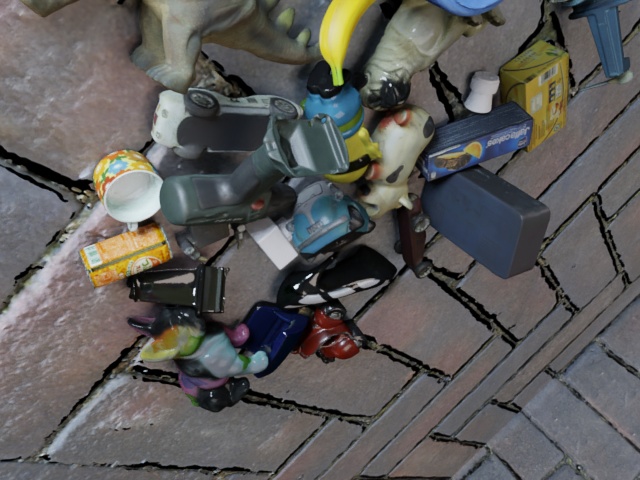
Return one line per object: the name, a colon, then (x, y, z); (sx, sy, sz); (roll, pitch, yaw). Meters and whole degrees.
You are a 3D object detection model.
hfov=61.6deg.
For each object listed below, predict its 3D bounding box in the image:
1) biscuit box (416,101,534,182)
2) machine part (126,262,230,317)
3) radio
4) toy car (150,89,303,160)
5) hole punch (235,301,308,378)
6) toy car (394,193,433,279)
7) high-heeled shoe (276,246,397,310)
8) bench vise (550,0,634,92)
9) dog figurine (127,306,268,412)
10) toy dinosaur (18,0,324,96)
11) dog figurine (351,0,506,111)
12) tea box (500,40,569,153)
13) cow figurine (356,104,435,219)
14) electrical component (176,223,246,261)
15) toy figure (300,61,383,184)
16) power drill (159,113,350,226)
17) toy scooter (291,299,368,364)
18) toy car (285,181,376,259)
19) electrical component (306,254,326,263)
biscuit box: (0.259, -0.168, 0.912); (0.203, 0.063, 0.059); (-20, 138, -8)
machine part: (-0.200, 0.068, 0.757); (0.139, 0.039, 0.084); (7, 95, -19)
radio: (0.279, -0.048, 0.939); (0.073, 0.230, 0.131); (-16, 130, -29)
toy car: (-0.107, -0.142, 0.664); (0.201, 0.056, 0.073); (-7, 136, -40)
hole punch: (-0.078, 0.179, 0.965); (0.115, 0.092, 0.142); (12, 114, -50)
toy car: (0.173, -0.010, 0.994); (0.053, 0.089, 0.201); (-30, 139, -11)
high-heeled shoe: (0.036, 0.083, 0.985); (0.248, 0.086, 0.145); (12, 130, -48)
bench vise: (0.440, -0.352, 0.832); (0.223, 0.129, 0.240); (-40, 114, -44)
dog figurine: (-0.208, 0.185, 0.851); (0.219, 0.109, 0.191); (21, 113, -44)
toy dinosaur: (-0.125, -0.246, 0.518); (0.198, 0.105, 0.471); (-56, 150, 11)
dog figurine: (0.138, -0.272, 0.738); (0.172, 0.121, 0.190); (-26, 167, -44)
tea box: (0.383, -0.252, 0.959); (0.098, 0.068, 0.169); (-34, 141, -6)
cow figurine: (0.115, -0.121, 0.853); (0.127, 0.086, 0.194); (7, 120, -36)
electrical component: (-0.151, -0.016, 0.754); (0.102, 0.045, 0.078); (-20, 138, -25)
toy figure: (0.022, -0.155, 0.743); (0.089, 0.082, 0.180); (-28, 145, 0)
power drill: (-0.063, -0.078, 0.657); (0.232, 0.086, 0.207); (-11, 175, -46)
toy scooter: (0.012, 0.196, 1.065); (0.135, 0.075, 0.183); (-39, 138, -4)
toy car: (0.013, -0.039, 0.812); (0.109, 0.103, 0.161); (-31, 172, 23)
electrical component: (-0.002, -0.003, 0.908); (0.094, 0.021, 0.063); (-51, 140, 12)
